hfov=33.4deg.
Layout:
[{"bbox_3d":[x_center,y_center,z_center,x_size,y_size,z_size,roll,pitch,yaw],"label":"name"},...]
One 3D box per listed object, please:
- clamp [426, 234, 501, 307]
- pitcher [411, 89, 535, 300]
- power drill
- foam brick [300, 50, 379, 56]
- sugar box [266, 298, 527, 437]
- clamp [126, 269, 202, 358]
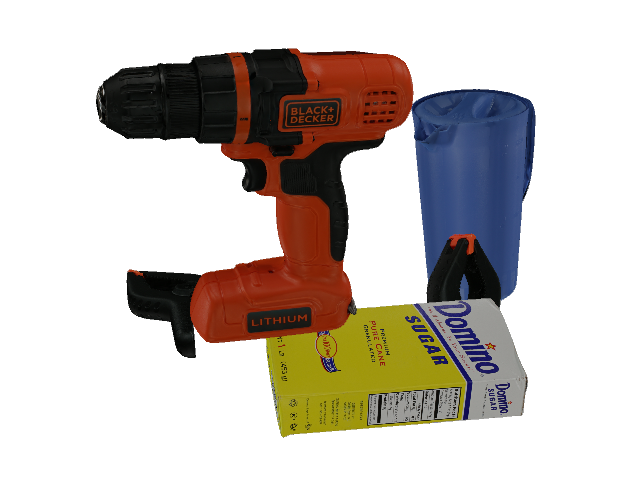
[{"bbox_3d":[0.125,0.082,0.972,0.120,0.171,0.039,-14,4,-39],"label":"clamp"},{"bbox_3d":[0.186,-0.054,1.268,0.149,0.243,0.145,-2,24,5],"label":"pitcher"},{"bbox_3d":[-0.041,-0.026,0.651,0.184,0.188,0.057,-4,36,-14],"label":"power drill"},{"bbox_3d":[0.011,-0.133,0.904,0.078,0.051,0.053,-7,16,-30],"label":"foam brick"},{"bbox_3d":[0.051,0.089,0.773,0.176,0.048,0.093,-6,36,-5],"label":"sugar box"},{"bbox_3d":[-0.135,0.066,1.075,0.210,0.036,0.164,12,20,37],"label":"clamp"}]
